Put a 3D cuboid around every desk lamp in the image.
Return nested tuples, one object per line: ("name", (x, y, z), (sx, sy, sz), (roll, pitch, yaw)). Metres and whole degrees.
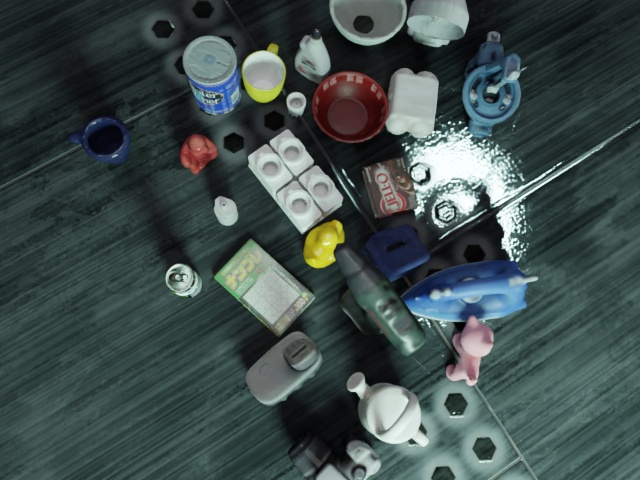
("desk lamp", (0.249, -0.494, 1.195), (0.118, 0.213, 0.203), (15, 77, -1))

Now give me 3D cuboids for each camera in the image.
("camera", (0.019, 0.406, 1.045), (0.143, 0.101, 0.137), (-44, 84, -11))

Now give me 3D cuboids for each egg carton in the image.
("egg carton", (0.195, -0.293, 1.222), (0.107, 0.069, 0.150), (8, 78, -3))

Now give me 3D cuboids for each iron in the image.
("iron", (0.284, 0.099, 1.109), (0.258, 0.141, 0.118), (-9, 79, -6))

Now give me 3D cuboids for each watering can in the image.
("watering can", (0.122, 0.308, 1.026), (0.173, 0.194, 0.101), (18, 77, 0))

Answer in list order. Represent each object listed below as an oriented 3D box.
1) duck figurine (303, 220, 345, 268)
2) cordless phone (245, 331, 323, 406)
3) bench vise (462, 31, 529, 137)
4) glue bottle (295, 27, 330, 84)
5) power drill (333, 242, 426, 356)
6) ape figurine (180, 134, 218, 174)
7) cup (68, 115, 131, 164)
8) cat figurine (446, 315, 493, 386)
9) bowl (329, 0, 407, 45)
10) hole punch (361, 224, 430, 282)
("duck figurine", (0.010, 0.004, 1.137), (0.077, 0.086, 0.105), (35, 78, 4))
("cordless phone", (-0.063, 0.232, 1.032), (0.148, 0.185, 0.094), (-42, 84, -11))
("bench vise", (0.346, -0.340, 1.167), (0.121, 0.219, 0.207), (-10, 79, -6))
("glue bottle", (-0.013, -0.385, 1.173), (0.078, 0.173, 0.037), (29, 78, 3))
("power drill", (0.095, 0.113, 1.058), (0.076, 0.208, 0.229), (-40, 83, -11))
("ape figurine", (-0.247, -0.184, 1.154), (0.078, 0.092, 0.076), (-5, 78, -5))
("cup", (-0.429, -0.189, 1.140), (0.118, 0.095, 0.092), (1, 78, -4))
("cat figurine", (0.295, 0.214, 1.098), (0.067, 0.117, 0.128), (12, 77, -1))
("bowl", (0.102, -0.493, 1.255), (0.167, 0.074, 0.167), (1, 78, -4))
("hole punch", (0.149, 0.024, 1.141), (0.109, 0.091, 0.101), (-24, 81, -9))
